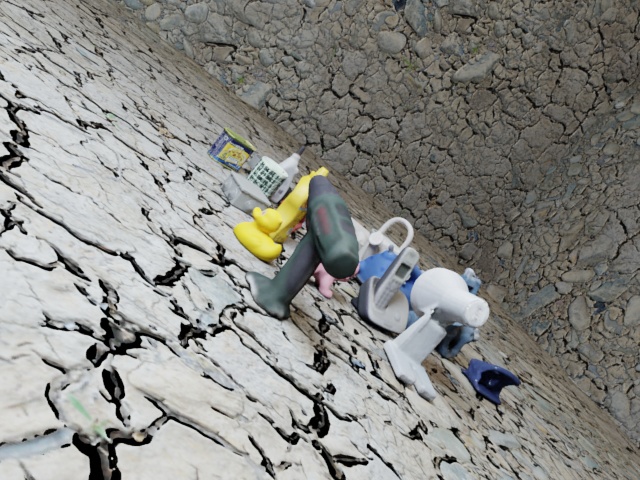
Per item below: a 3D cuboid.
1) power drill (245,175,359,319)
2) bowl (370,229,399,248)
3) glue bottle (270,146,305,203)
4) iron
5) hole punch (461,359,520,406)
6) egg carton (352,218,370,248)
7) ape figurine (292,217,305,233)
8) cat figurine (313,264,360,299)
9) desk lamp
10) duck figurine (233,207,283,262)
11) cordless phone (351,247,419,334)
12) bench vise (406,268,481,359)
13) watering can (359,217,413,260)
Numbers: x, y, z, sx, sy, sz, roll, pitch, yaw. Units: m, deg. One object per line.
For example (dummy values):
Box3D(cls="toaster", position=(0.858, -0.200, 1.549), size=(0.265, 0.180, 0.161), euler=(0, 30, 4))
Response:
Box3D(cls="power drill", position=(-0.026, 0.015, 0.929), size=(0.076, 0.208, 0.229), euler=(32, 14, -34))
Box3D(cls="bowl", position=(0.216, 0.041, 1.927), size=(0.168, 0.074, 0.167), euler=(38, 12, -9))
Box3D(cls="glue bottle", position=(-0.095, -0.183, 1.539), size=(0.078, 0.173, 0.037), euler=(31, 14, -37))
Box3D(cls="iron", position=(0.205, 0.104, 1.494), size=(0.259, 0.141, 0.118), euler=(29, 16, -43))
Box3D(cls="hole punch", position=(0.428, 0.341, 1.440), size=(0.109, 0.091, 0.101), euler=(35, 13, -26))
Box3D(cls="egg carton", position=(0.103, -0.016, 1.801), size=(0.107, 0.069, 0.150), euler=(40, 12, -3))
Box3D(cls="ape figurine", position=(-0.058, -0.067, 1.421), size=(0.078, 0.092, 0.076), euler=(27, 17, -47))
Box3D(cls="cat figurine", position=(0.026, 0.052, 1.182), size=(0.128, 0.117, 0.067), euler=(34, 13, -30))
Box3D(cls="desk lamp", position=(0.233, 0.174, 1.144), size=(0.118, 0.213, 0.203), euler=(36, 12, -19))
Box3D(cls="duck figurine", position=(-0.105, -0.017, 1.104), size=(0.104, 0.086, 0.078), euler=(44, 12, 19))
Box3D(cls="cordless phone", position=(0.173, 0.110, 1.264), size=(0.148, 0.185, 0.094), euler=(29, 16, -43))
Box3D(cls="bench vise", position=(0.340, 0.178, 1.449), size=(0.208, 0.219, 0.121), euler=(29, 16, -45))
Box3D(cls="watering can", position=(0.177, 0.023, 1.577), size=(0.101, 0.194, 0.173), euler=(41, 12, 6))
